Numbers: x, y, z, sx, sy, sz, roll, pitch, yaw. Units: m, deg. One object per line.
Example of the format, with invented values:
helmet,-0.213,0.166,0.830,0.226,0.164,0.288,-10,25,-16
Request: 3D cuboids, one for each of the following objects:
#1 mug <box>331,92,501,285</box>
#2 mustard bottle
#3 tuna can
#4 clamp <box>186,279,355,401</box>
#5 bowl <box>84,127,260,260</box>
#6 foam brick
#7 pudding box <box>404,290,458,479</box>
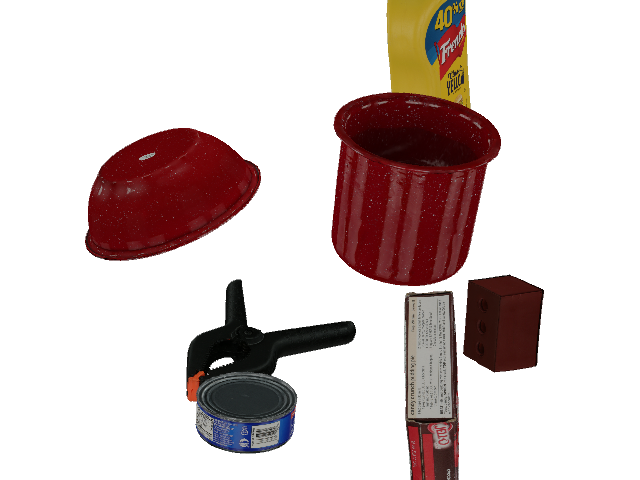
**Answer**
mug,0.056,-0.033,0.618,0.093,0.081,0.117,24,37,25
mustard bottle,0.091,-0.169,0.902,0.058,0.191,0.096,13,34,31
tuna can,-0.063,0.146,0.909,0.086,0.034,0.086,4,20,-2
clamp,-0.067,0.112,1.134,0.165,0.036,0.209,15,29,18
bowl,-0.135,-0.049,0.901,0.162,0.055,0.162,-17,28,9
foam brick,0.171,0.078,1.003,0.051,0.078,0.053,-7,18,-28
pudding box,0.080,0.106,0.763,0.039,0.113,0.090,-2,-42,5
